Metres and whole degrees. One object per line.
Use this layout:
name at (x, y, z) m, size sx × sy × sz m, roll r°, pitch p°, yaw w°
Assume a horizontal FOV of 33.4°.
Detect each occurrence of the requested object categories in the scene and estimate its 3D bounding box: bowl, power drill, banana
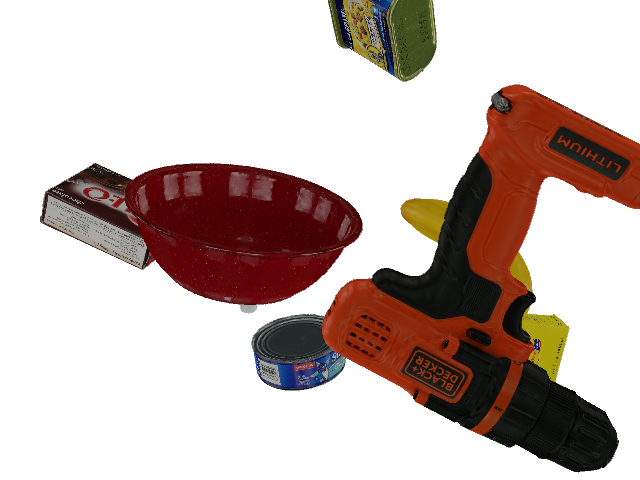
bowl at (-0.055, 0.000, 0.727) m, size 0.162 × 0.055 × 0.162 m, roll 9°, pitch 22°, yaw -4°
power drill at (0.118, 0.023, 0.594) m, size 0.184 × 0.188 × 0.057 m, roll 27°, pitch 12°, yaw -4°
banana at (0.117, 0.014, 0.822) m, size 0.069 × 0.037 × 0.198 m, roll -7°, pitch 33°, yaw -8°

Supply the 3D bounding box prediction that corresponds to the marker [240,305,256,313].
marker at (-0.082, 0.027, 1.188) m, size 0.020 × 0.121 × 0.020 m, roll 0°, pitch 33°, yaw 0°

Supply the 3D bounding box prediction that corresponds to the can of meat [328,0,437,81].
can of meat at (0.057, -0.204, 0.968) m, size 0.057 × 0.102 × 0.084 m, roll -39°, pitch 54°, yaw -18°

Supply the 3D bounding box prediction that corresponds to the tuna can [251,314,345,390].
tuna can at (-0.020, 0.103, 0.992) m, size 0.086 × 0.034 × 0.086 m, roll -7°, pitch 24°, yaw 3°

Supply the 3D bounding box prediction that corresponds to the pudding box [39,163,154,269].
pudding box at (-0.189, -0.024, 0.994) m, size 0.113 × 0.039 × 0.090 m, roll 22°, pitch 26°, yaw 10°

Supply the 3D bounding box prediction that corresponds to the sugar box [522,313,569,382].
sugar box at (0.208, 0.133, 1.306) m, size 0.176 × 0.093 × 0.048 m, roll 5°, pitch 17°, yaw -18°
